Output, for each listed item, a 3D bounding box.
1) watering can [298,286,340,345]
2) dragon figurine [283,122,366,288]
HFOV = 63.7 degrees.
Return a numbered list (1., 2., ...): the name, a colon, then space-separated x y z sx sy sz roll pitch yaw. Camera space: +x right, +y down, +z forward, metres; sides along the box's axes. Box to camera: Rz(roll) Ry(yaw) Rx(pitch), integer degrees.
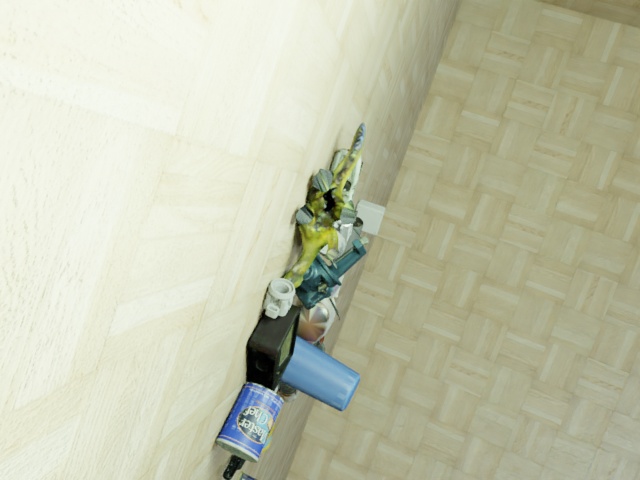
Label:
1. watering can: -0.036 0.281 1.590 0.346 0.104 0.225 -61 171 7
2. dragon figurine: 0.004 -0.060 1.195 0.416 0.122 0.240 -64 -174 -18
